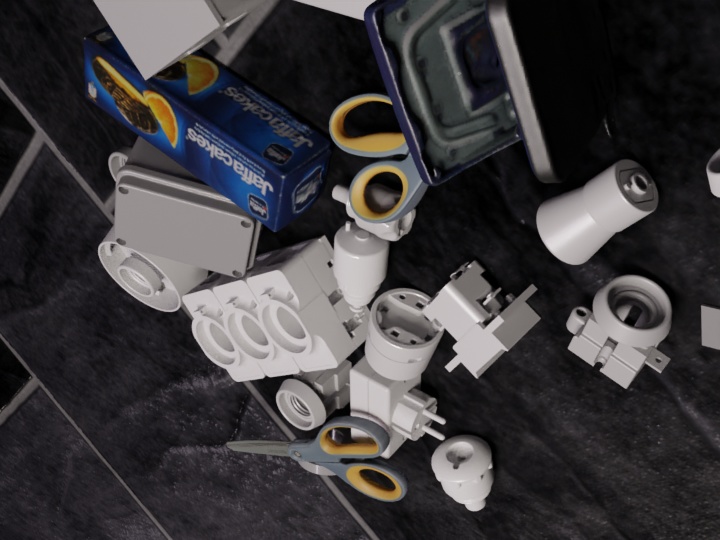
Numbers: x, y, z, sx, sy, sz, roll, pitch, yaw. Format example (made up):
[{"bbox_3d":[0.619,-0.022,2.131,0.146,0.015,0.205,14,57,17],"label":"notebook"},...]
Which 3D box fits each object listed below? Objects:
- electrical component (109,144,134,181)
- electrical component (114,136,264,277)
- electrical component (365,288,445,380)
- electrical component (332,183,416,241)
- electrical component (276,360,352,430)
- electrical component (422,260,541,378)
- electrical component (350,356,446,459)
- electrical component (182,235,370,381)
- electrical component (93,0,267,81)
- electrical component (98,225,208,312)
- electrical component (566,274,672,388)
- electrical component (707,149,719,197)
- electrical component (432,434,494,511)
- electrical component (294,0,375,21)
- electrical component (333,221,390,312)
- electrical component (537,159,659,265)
[{"bbox_3d":[-0.178,-0.090,0.892,0.040,0.046,0.040,26,137,27],"label":"electrical component"},{"bbox_3d":[-0.130,-0.049,0.834,0.113,0.057,0.078,15,139,-2],"label":"electrical component"},{"bbox_3d":[0.032,0.049,0.798,0.055,0.055,0.047,36,144,17],"label":"electrical component"},{"bbox_3d":[0.007,-0.045,0.756,0.061,0.035,0.035,26,137,31],"label":"electrical component"},{"bbox_3d":[-0.038,0.102,0.911,0.048,0.055,0.066,24,137,29],"label":"electrical component"},{"bbox_3d":[0.081,0.032,0.743,0.064,0.042,0.081,46,142,6],"label":"electrical component"},{"bbox_3d":[0.036,0.110,0.851,0.076,0.047,0.083,25,137,27],"label":"electrical component"},{"bbox_3d":[-0.071,0.037,0.882,0.150,0.062,0.089,-14,111,50],"label":"electrical component"},{"bbox_3d":[-0.152,-0.238,0.725,0.105,0.060,0.186,-18,108,50],"label":"electrical component"},{"bbox_3d":[-0.185,-0.012,0.971,0.099,0.064,0.099,26,149,17],"label":"electrical component"},{"bbox_3d":[0.163,0.035,0.663,0.066,0.048,0.055,36,148,17],"label":"electrical component"},{"bbox_3d":[0.210,-0.040,0.550,0.066,0.048,0.055,-18,116,50],"label":"electrical component"},{"bbox_3d":[0.086,0.165,0.853,0.048,0.048,0.062,14,138,37],"label":"electrical component"},{"bbox_3d":[0.005,-0.189,0.615,0.113,0.057,0.078,23,136,30],"label":"electrical component"},{"bbox_3d":[0.000,0.000,0.797,0.040,0.040,0.078,29,139,24],"label":"electrical component"},{"bbox_3d":[0.141,-0.036,0.627,0.044,0.044,0.065,51,138,-2],"label":"electrical component"}]
